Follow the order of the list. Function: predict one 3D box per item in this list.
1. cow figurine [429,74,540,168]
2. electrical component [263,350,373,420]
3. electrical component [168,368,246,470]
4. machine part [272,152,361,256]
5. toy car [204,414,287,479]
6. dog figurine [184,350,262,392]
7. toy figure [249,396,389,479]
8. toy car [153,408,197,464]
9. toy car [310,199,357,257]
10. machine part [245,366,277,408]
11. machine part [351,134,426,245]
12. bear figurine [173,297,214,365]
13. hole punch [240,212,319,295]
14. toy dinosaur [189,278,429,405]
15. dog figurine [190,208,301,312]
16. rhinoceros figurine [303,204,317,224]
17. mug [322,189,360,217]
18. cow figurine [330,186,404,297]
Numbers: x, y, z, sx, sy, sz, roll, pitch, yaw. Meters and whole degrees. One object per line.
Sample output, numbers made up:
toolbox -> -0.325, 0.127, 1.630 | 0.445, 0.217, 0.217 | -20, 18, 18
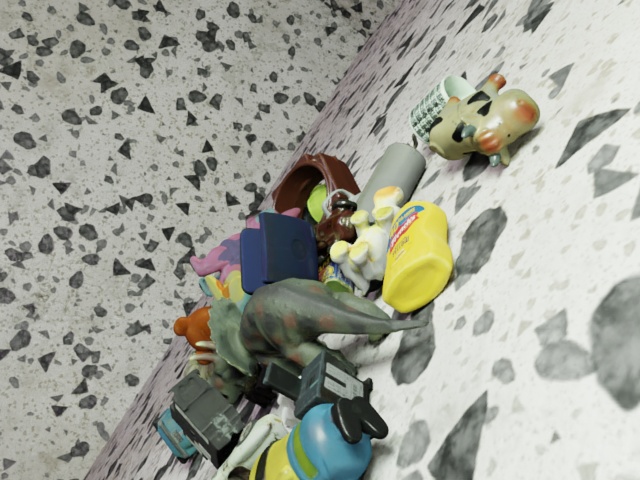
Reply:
cow figurine -> 0.211, -0.152, 0.716 | 0.127, 0.085, 0.195 | -52, 14, -13
electrical component -> 0.000, 0.166, 0.603 | 0.047, 0.119, 0.075 | -49, 12, 28
electrical component -> -0.162, 0.263, 0.777 | 0.058, 0.115, 0.134 | -36, -22, -30
machine part -> -0.014, -0.062, 1.103 | 0.201, 0.087, 0.202 | -47, 48, 29
toy car -> -0.100, 0.310, 0.697 | 0.201, 0.073, 0.056 | -53, 12, 11
dog figurine -> -0.199, 0.274, 1.046 | 0.172, 0.121, 0.191 | -56, 14, -4
toy figure -> -0.006, 0.223, 0.548 | 0.180, 0.082, 0.089 | -56, 17, 27
toy car -> -0.277, 0.388, 1.123 | 0.103, 0.109, 0.161 | -36, -5, -17
toy car -> -0.002, -0.003, 0.884 | 0.202, 0.053, 0.089 | -24, 56, 58
machine part -> -0.082, 0.223, 0.940 | 0.084, 0.039, 0.139 | -37, 20, 41
machine part -> 0.112, -0.077, 0.905 | 0.243, 0.079, 0.079 | -60, 14, -20
bear figurine -> -0.185, 0.135, 1.040 | 0.196, 0.120, 0.132 | -41, 18, -12
hole punch -> -0.054, 0.022, 0.801 | 0.092, 0.116, 0.142 | 138, 129, -60
toy dinosaur -> -0.043, 0.116, 0.717 | 0.404, 0.192, 0.131 | -44, 19, 49
dog figurine -> -0.107, 0.036, 0.951 | 0.219, 0.192, 0.108 | -33, -36, -16
rhinoceros figurine -> -0.038, -0.035, 1.265 | 0.073, 0.112, 0.190 | -43, 25, 51
mug -> 0.059, -0.047, 0.971 | 0.107, 0.109, 0.081 | -46, 6, -23
cow figurine -> 0.090, -0.001, 0.788 | 0.068, 0.098, 0.167 | -1, 42, 42
